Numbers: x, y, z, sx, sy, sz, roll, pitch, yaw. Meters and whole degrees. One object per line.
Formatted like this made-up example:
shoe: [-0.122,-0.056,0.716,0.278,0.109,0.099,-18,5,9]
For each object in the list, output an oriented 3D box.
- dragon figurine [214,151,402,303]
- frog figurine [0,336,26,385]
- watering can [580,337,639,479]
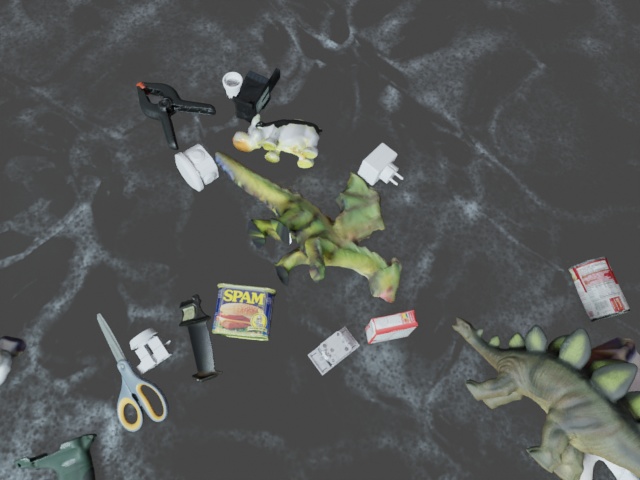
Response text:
dragon figurine: [0.003,-0.048,0.957,0.245,0.120,0.414,-26,73,-30]
frog figurine: [-0.557,0.176,0.788,0.138,0.157,0.124,24,71,6]
watering can: [0.463,0.305,0.827,0.349,0.103,0.226,-33,77,-6]
